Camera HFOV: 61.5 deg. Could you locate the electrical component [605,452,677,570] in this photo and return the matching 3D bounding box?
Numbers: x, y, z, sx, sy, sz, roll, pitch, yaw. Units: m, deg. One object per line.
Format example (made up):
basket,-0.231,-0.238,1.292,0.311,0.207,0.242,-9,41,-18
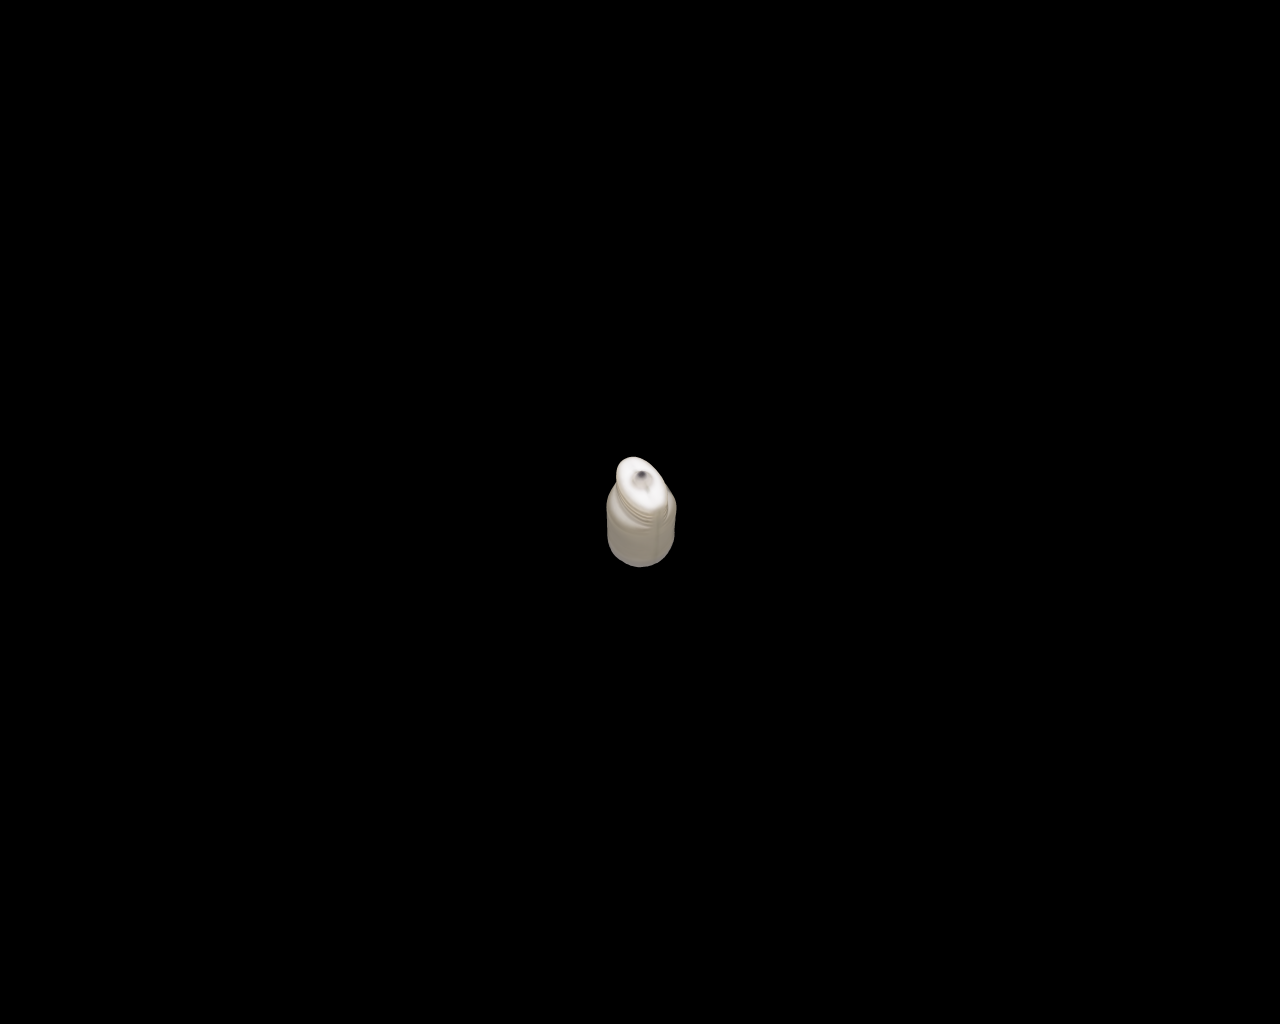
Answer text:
electrical component,0.001,-0.003,0.650,0.043,0.043,0.080,0,-30,0
